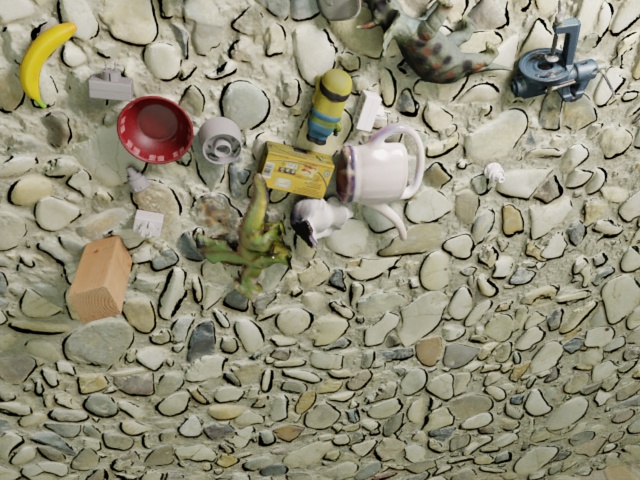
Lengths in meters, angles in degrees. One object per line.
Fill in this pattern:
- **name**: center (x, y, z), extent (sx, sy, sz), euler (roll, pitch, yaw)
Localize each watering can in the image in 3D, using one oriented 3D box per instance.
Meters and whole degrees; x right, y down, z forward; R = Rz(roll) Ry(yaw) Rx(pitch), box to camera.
- **watering can**: center (0.150, -0.131, 1.306), extent (0.224, 0.340, 0.106), euler (-4, 33, -8)

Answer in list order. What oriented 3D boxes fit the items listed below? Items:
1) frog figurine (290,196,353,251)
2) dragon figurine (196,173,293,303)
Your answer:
- **frog figurine**: center (0.004, -0.067, 1.336), extent (0.123, 0.135, 0.162), euler (15, 50, 47)
- **dragon figurine**: center (-0.202, 0.008, 1.319), extent (0.242, 0.401, 0.125), euler (-11, 39, 6)
